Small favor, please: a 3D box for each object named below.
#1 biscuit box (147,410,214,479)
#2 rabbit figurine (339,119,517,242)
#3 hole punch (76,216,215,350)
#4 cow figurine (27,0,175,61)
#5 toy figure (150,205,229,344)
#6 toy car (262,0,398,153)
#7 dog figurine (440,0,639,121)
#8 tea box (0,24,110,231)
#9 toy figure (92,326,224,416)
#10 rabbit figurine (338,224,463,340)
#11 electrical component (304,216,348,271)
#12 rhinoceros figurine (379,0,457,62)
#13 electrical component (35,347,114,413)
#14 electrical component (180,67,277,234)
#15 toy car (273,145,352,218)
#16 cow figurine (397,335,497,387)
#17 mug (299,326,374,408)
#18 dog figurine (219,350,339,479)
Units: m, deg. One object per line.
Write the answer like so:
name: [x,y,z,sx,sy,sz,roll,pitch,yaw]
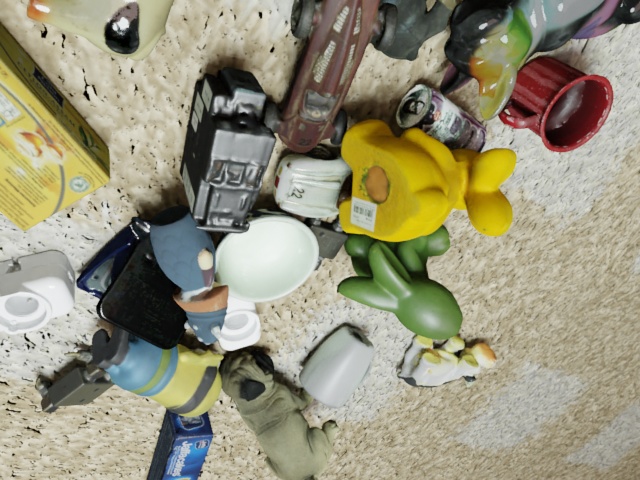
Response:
biscuit box: [-0.219,0.340,0.826,0.059,0.063,0.202,4,124,-28]
rabbit figurine: [0.125,-0.064,0.555,0.173,0.163,0.121,-9,103,-40]
hole punch: [-0.192,0.044,0.604,0.142,0.092,0.116,43,73,-38]
cow figurine: [-0.122,-0.230,0.408,0.127,0.086,0.195,24,112,-28]
toy figure: [-0.129,0.040,0.558,0.058,0.064,0.154,-25,122,-19]
toy car: [0.003,-0.148,0.499,0.089,0.053,0.202,6,153,-16]
dog figurine: [0.223,-0.216,0.538,0.191,0.109,0.219,20,114,-43]
tea box: [-0.271,-0.101,0.455,0.098,0.068,0.169,-28,133,1]
toy figure: [-0.201,0.164,0.675,0.180,0.082,0.089,37,67,-48]
rabbit figurine: [0.109,0.045,0.662,0.159,0.170,0.121,18,117,-33]
electrical component: [-0.001,-0.002,0.678,0.063,0.021,0.094,15,120,-31]
rhinoceros figurine: [0.036,-0.238,0.482,0.190,0.073,0.112,27,123,-38]
electrical component: [-0.305,0.174,0.676,0.102,0.045,0.078,-39,159,12]
electrical component: [-0.090,-0.090,0.510,0.058,0.115,0.134,3,126,-28]
toy car: [0.044,-0.062,0.626,0.202,0.056,0.073,2,124,-24]
cow figurine: [0.217,0.214,0.909,0.167,0.068,0.098,8,128,-24]
mug: [0.039,0.188,0.808,0.109,0.081,0.107,25,105,-34]
dog figurine: [-0.068,0.257,0.761,0.121,0.173,0.190,-41,139,-3]
